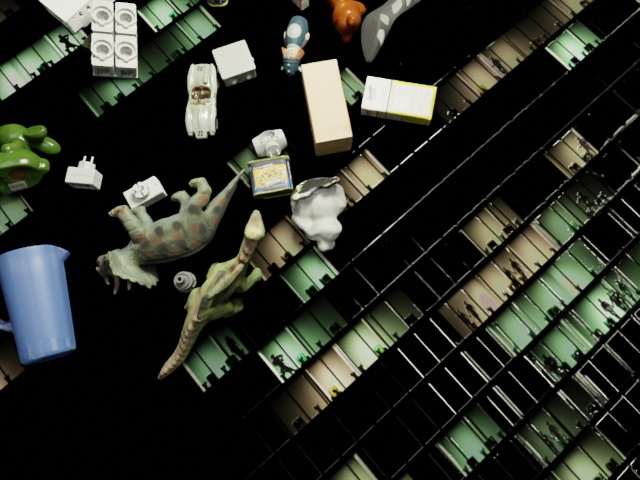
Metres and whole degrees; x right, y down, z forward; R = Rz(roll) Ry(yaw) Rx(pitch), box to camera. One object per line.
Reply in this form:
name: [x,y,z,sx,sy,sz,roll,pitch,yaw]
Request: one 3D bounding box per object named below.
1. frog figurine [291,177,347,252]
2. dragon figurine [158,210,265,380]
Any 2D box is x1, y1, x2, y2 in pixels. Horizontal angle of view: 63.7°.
frog figurine: [0.004,-0.060,1.200,0.139,0.123,0.157,-32,118,-26]
dragon figurine: [-0.228,0.121,1.073,0.122,0.240,0.415,30,76,2]
